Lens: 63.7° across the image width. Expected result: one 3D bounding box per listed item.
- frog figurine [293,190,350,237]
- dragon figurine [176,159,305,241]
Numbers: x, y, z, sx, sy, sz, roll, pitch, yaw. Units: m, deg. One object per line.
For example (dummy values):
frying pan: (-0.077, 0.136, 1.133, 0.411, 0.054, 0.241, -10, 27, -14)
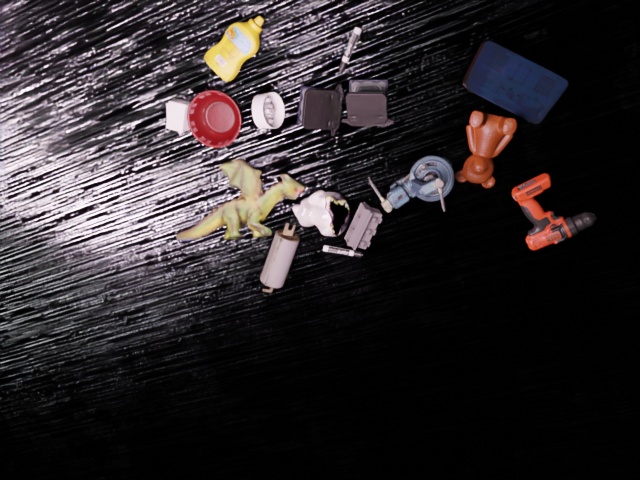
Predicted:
frog figurine: (0.005, -0.075, 1.496, 0.159, 0.125, 0.135, 0, 123, 49)
dragon figurine: (-0.248, -0.118, 1.534, 0.410, 0.122, 0.243, -2, 90, 10)
